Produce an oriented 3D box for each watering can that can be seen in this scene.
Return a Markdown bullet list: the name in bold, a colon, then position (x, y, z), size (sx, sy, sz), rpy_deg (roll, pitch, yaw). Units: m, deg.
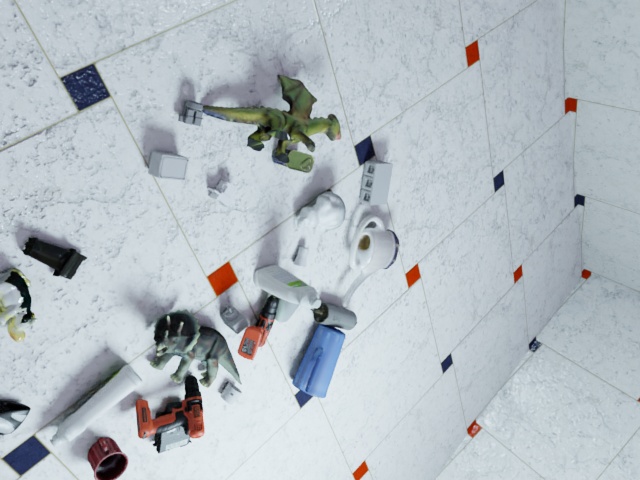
- **watering can**: position (0.182, 0.075, 1.905), size (0.224, 0.105, 0.345), rpy_deg (4, 102, -44)

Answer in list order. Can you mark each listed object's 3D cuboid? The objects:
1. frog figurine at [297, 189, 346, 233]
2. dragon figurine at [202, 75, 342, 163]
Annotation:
- **frog figurine**: position (0.005, -0.085, 1.682), size (0.161, 0.124, 0.134), rpy_deg (-27, 143, -45)
- **dragon figurine**: position (-0.112, -0.368, 1.475), size (0.408, 0.120, 0.248), rpy_deg (24, 59, -19)
